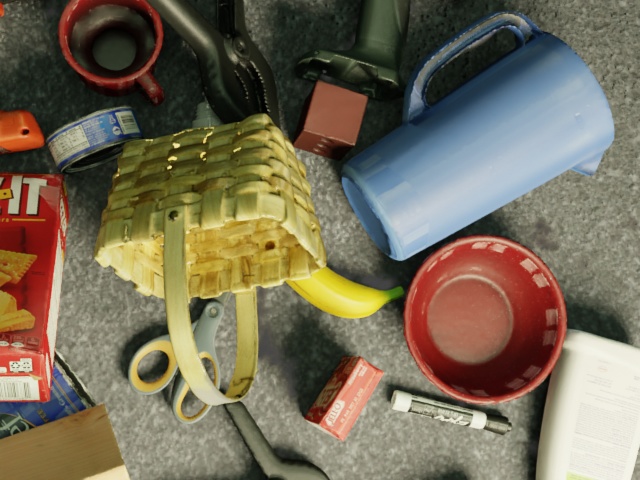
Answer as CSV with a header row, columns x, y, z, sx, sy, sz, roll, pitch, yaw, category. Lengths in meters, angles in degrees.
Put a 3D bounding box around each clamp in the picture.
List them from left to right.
x,y,z,sx,sy,sz,roll,pitch,yaw,category
-0.086,-0.186,1.016,0.210,0.036,0.164,62,36,-15,clamp
-0.045,0.225,1.001,0.171,0.039,0.120,20,88,-8,clamp

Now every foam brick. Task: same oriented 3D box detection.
x,y,z,sx,sy,sz,roll,pitch,yaw,category
0.009,-0.113,1.023,0.053,0.078,0.051,17,81,-6,foam brick

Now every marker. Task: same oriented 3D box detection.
x,y,z,sx,sy,sz,roll,pitch,yaw,category
0.129,0.169,1.041,0.121,0.020,0.020,14,82,-7,marker

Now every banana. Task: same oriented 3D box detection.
x,y,z,sx,sy,sz,roll,pitch,yaw,category
-0.013,0.016,1.029,0.197,0.037,0.069,40,57,-6,banana

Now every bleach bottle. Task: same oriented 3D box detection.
x,y,z,sx,sy,sz,roll,pitch,yaw,category
0.249,0.219,1.032,0.102,0.068,0.251,17,84,-6,bleach bottle

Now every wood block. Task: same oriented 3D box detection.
x,y,z,sx,sy,sz,roll,pitch,yaw,category
-0.253,0.222,0.852,0.206,0.091,0.090,-18,120,-14,wood block

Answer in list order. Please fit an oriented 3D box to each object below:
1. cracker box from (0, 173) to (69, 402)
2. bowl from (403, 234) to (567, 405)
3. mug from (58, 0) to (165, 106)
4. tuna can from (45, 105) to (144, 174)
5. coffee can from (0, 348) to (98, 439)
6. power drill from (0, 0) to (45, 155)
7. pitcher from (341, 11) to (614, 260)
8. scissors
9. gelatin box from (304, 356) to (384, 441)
x,y,z,sx,sy,sz,roll,pitch,yaw,category
-0.306,0.034,0.910,0.164,0.072,0.213,1,47,-8,cracker box
0.153,0.077,1.035,0.162,0.055,0.162,1,84,-8,bowl
-0.186,-0.173,0.999,0.093,0.081,0.117,-43,91,-10,mug
-0.207,-0.092,0.986,0.086,0.086,0.034,-23,89,-10,tuna can
-0.274,0.164,0.940,0.140,0.103,0.103,-36,90,-10,coffee can
-0.306,-0.174,0.984,0.184,0.057,0.187,-11,84,4,power drill
0.141,-0.094,1.016,0.242,0.145,0.149,-31,62,-7,pitcher
-0.122,0.072,1.017,0.096,0.016,0.201,11,77,-2,scissors
0.021,0.145,0.992,0.030,0.089,0.073,34,80,-4,gelatin box
